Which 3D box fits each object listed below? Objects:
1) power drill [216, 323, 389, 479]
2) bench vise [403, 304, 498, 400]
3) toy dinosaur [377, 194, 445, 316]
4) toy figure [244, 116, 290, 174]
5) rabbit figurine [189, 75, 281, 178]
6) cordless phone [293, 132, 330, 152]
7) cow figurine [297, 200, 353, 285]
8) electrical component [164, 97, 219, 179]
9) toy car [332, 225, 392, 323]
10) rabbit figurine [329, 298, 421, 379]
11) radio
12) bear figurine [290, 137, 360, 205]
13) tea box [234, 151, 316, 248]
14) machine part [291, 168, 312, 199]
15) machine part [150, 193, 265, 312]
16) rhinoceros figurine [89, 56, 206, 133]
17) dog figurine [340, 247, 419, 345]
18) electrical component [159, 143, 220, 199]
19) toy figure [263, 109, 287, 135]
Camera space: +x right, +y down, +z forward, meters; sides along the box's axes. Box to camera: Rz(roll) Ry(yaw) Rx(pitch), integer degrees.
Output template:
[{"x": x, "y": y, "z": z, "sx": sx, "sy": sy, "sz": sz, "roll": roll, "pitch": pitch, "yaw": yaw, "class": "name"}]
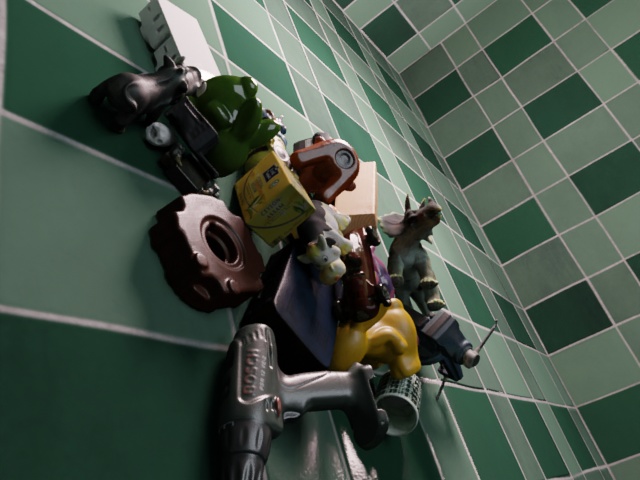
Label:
[{"x": -0.025, "y": 0.214, "z": 0.654, "sx": 0.207, "sy": 0.086, "sz": 0.232, "roll": 6, "pitch": 42, "yaw": -20, "class": "power drill"}, {"x": 0.259, "y": 0.231, "z": 1.133, "sx": 0.129, "sy": 0.224, "sz": 0.240, "roll": -50, "pitch": 131, "yaw": -25, "class": "bench vise"}, {"x": 0.211, "y": 0.064, "z": 1.237, "sx": 0.404, "sy": 0.131, "sz": 0.192, "roll": 74, "pitch": 13, "yaw": -53, "class": "toy dinosaur"}, {"x": -0.106, "y": -0.169, "z": 1.044, "sx": 0.082, "sy": 0.089, "sz": 0.180, "roll": 35, "pitch": 22, "yaw": -34, "class": "toy figure"}, {"x": -0.149, "y": -0.187, "z": 0.924, "sx": 0.121, "sy": 0.159, "sz": 0.170, "roll": 37, "pitch": 44, "yaw": -57, "class": "rabbit figurine"}, {"x": 0.010, "y": -0.143, "z": 1.253, "sx": 0.147, "sy": 0.089, "sz": 0.184, "roll": -93, "pitch": 162, "yaw": -50, "class": "cordless phone"}, {"x": 0.000, "y": -0.003, "z": 0.872, "sx": 0.098, "sy": 0.068, "sz": 0.167, "roll": 39, "pitch": 23, "yaw": -23, "class": "cow figurine"}, {"x": -0.184, "y": -0.155, "z": 0.829, "sx": 0.119, "sy": 0.048, "sz": 0.075, "roll": 50, "pitch": -6, "yaw": -2, "class": "electrical component"}, {"x": 0.061, "y": 0.048, "z": 0.889, "sx": 0.053, "sy": 0.089, "sz": 0.202, "roll": 50, "pitch": 26, "yaw": -38, "class": "toy car"}, {"x": 0.081, "y": 0.166, "z": 0.905, "sx": 0.173, "sy": 0.162, "sz": 0.122, "roll": -8, "pitch": 20, "yaw": -35, "class": "rabbit figurine"}, {"x": -0.036, "y": 0.102, "z": 0.843, "sx": 0.131, "sy": 0.073, "sz": 0.230, "roll": 48, "pitch": 23, "yaw": -17, "class": "radio"}, {"x": -0.008, "y": -0.125, "z": 1.045, "sx": 0.132, "sy": 0.196, "sz": 0.120, "roll": -35, "pitch": 98, "yaw": -25, "class": "bear figurine"}, {"x": -0.079, "y": -0.072, "z": 0.893, "sx": 0.068, "sy": 0.098, "sz": 0.170, "roll": 45, "pitch": 7, "yaw": -28, "class": "tea box"}, {"x": -0.029, "y": -0.091, "z": 1.147, "sx": 0.139, "sy": 0.039, "sz": 0.084, "roll": 51, "pitch": 16, "yaw": -8, "class": "machine part"}, {"x": -0.150, "y": 0.015, "z": 0.751, "sx": 0.179, "sy": 0.056, "sz": 0.179, "roll": 44, "pitch": 25, "yaw": -27, "class": "machine part"}, {"x": -0.248, "y": -0.225, "z": 0.798, "sx": 0.073, "sy": 0.112, "sz": 0.190, "roll": 53, "pitch": 31, "yaw": -5, "class": "rhinoceros figurine"}, {"x": 0.101, "y": 0.127, "z": 1.035, "sx": 0.219, "sy": 0.108, "sz": 0.191, "roll": 61, "pitch": 19, "yaw": 3, "class": "dog figurine"}, {"x": -0.195, "y": -0.099, "z": 0.821, "sx": 0.102, "sy": 0.045, "sz": 0.078, "roll": 53, "pitch": 25, "yaw": -10, "class": "electrical component"}, {"x": -0.126, "y": -0.258, "z": 1.144, "sx": 0.058, "sy": 0.064, "sz": 0.154, "roll": 26, "pitch": 1, "yaw": 31, "class": "toy figure"}]
